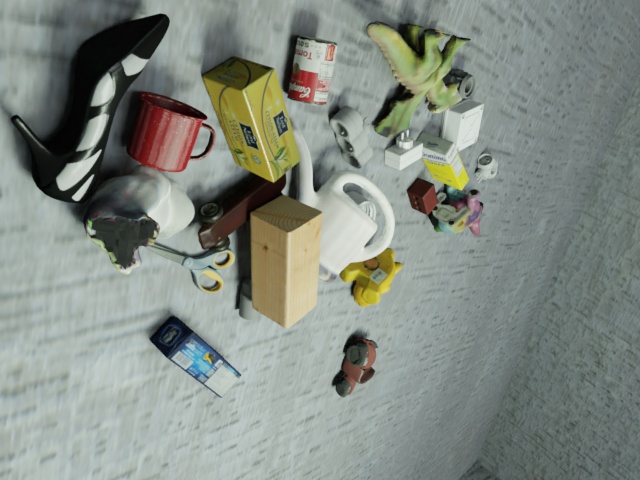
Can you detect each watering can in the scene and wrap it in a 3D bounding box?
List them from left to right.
[{"bbox_3d":[0.003,-0.050,0.998,0.343,0.224,0.105,37,3,-33],"label":"watering can"}]

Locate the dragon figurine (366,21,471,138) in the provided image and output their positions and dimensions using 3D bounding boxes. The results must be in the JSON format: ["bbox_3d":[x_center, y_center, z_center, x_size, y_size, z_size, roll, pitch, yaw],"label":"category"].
[{"bbox_3d":[0.184,-0.316,1.055,0.413,0.238,0.124,-16,43,-44],"label":"dragon figurine"}]

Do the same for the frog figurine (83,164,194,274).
[{"bbox_3d":[-0.243,-0.047,0.715,0.122,0.134,0.163,19,35,-1],"label":"frog figurine"}]
